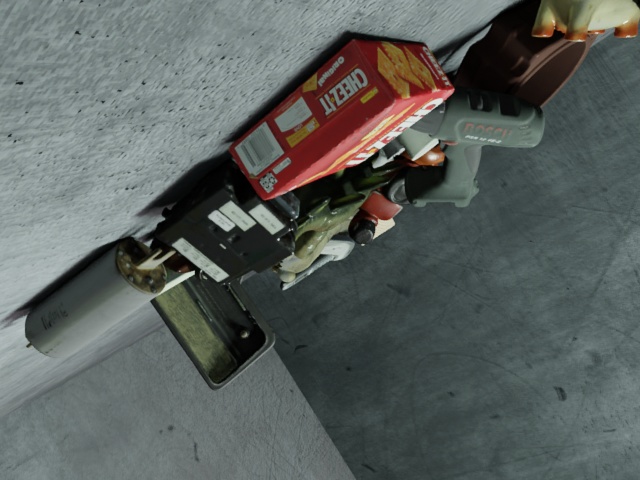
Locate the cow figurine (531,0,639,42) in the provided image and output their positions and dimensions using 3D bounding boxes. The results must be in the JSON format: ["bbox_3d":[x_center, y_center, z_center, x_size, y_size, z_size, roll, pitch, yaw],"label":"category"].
[{"bbox_3d":[0.350,-0.307,0.636,0.195,0.127,0.086,-15,-146,-23],"label":"cow figurine"}]

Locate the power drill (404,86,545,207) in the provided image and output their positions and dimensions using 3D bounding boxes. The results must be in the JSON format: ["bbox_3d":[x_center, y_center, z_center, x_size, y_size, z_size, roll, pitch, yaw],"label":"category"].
[{"bbox_3d":[0.170,-0.131,0.744,0.232,0.086,0.207,1,146,-2],"label":"power drill"}]

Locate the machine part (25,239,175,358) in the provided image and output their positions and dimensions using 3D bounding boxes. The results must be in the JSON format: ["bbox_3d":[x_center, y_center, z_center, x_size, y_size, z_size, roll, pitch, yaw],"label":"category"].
[{"bbox_3d":[-0.271,0.072,0.647,0.243,0.079,0.079,-32,179,19],"label":"machine part"}]

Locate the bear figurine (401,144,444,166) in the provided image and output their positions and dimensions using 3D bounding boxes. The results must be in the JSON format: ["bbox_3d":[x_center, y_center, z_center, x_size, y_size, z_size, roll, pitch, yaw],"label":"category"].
[{"bbox_3d":[0.193,-0.183,1.118,0.132,0.120,0.196,-35,-179,-22],"label":"bear figurine"}]

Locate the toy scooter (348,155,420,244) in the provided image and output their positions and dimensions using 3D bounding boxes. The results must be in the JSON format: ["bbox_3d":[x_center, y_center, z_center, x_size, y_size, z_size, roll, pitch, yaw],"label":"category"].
[{"bbox_3d":[0.110,-0.088,0.968,0.184,0.075,0.135,-48,-155,29],"label":"toy scooter"}]

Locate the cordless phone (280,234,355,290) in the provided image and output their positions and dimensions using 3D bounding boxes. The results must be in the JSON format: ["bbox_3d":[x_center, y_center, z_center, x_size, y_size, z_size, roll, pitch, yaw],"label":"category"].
[{"bbox_3d":[-0.018,0.040,1.224,0.184,0.089,0.146,-38,172,-19],"label":"cordless phone"}]

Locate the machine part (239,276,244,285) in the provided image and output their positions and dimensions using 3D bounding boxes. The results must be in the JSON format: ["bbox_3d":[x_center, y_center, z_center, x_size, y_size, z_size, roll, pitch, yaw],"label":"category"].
[{"bbox_3d":[-0.205,0.067,1.112,0.139,0.084,0.039,9,177,39],"label":"machine part"}]

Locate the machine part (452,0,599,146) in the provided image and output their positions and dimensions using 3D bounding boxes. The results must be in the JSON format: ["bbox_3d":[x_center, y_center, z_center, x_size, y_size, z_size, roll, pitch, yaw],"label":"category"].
[{"bbox_3d":[0.289,-0.243,0.780,0.201,0.087,0.201,-32,163,-21],"label":"machine part"}]

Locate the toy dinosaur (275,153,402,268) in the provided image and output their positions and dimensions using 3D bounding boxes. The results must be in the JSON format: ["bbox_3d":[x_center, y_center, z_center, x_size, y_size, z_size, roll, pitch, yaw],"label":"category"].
[{"bbox_3d":[0.011,-0.066,0.820,0.198,0.105,0.471,-39,-170,41],"label":"toy dinosaur"}]

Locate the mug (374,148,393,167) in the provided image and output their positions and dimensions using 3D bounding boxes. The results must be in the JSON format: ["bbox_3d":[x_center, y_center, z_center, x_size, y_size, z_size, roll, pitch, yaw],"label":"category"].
[{"bbox_3d":[0.118,-0.146,1.052,0.107,0.109,0.081,-42,-151,60],"label":"mug"}]

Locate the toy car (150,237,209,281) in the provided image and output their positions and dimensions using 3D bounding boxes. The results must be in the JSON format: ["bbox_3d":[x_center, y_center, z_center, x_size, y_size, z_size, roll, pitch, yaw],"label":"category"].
[{"bbox_3d":[-0.146,0.000,0.744,0.202,0.089,0.053,-25,140,-62],"label":"toy car"}]

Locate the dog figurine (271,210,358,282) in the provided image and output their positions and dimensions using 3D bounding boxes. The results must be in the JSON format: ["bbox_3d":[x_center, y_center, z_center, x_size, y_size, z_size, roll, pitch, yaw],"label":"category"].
[{"bbox_3d":[-0.001,-0.006,1.004,0.190,0.172,0.121,3,172,-25],"label":"dog figurine"}]

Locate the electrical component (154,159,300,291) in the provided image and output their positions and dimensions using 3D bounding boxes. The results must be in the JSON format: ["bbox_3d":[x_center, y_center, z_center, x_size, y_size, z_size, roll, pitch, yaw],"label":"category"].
[{"bbox_3d":[-0.090,-0.018,0.579,0.134,0.114,0.058,-29,-144,23],"label":"electrical component"}]

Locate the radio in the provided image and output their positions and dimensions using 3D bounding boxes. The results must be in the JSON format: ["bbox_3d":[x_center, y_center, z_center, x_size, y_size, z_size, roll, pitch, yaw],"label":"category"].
[{"bbox_3d":[-0.182,0.111,0.865,0.131,0.229,0.073,-35,-179,-18],"label":"radio"}]

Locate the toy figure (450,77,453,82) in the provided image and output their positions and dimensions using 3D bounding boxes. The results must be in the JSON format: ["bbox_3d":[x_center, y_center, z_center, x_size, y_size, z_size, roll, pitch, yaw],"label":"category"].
[{"bbox_3d":[0.225,-0.247,0.909,0.064,0.057,0.154,17,-156,25],"label":"toy figure"}]
